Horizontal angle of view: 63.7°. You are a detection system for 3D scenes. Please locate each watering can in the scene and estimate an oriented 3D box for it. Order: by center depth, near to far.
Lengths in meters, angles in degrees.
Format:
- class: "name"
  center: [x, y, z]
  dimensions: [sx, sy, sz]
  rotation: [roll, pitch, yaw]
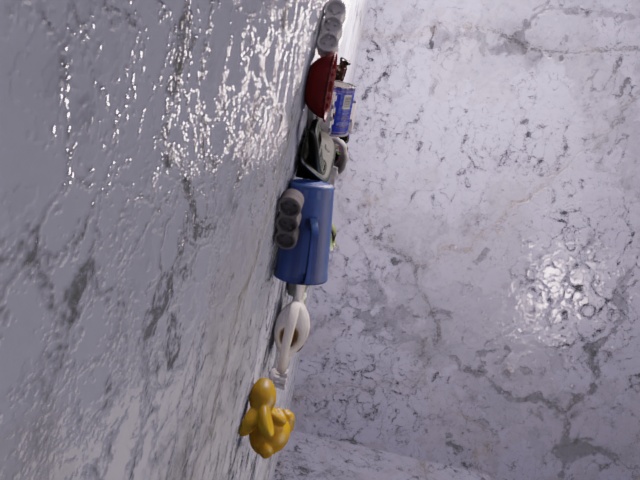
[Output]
- class: "watering can"
  center: [-0.075, 0.224, 1.556]
  dimensions: [0.104, 0.351, 0.222]
  rotation: [12, -10, 2]

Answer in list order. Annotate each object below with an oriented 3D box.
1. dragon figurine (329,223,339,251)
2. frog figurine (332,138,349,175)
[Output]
- class: "dragon figurine"
  center: [0.006, -0.092, 1.820]
  dimensions: [0.122, 0.241, 0.413]
  rotation: [2, 8, 10]
- class: "frog figurine"
  center: [0.038, -0.278, 1.652]
  dimensions: [0.122, 0.136, 0.161]
  rotation: [-25, 9, 18]
